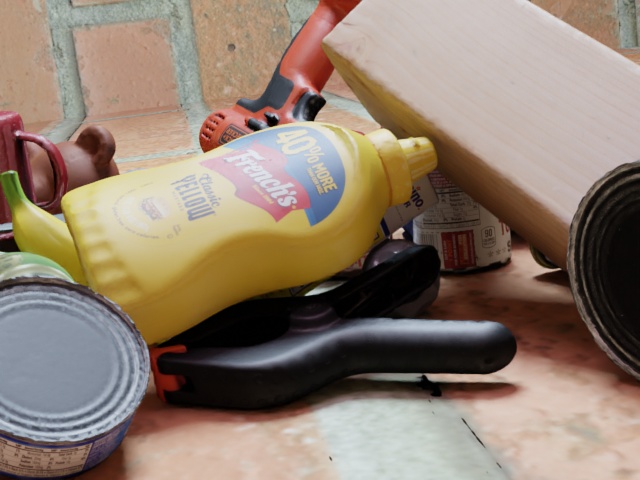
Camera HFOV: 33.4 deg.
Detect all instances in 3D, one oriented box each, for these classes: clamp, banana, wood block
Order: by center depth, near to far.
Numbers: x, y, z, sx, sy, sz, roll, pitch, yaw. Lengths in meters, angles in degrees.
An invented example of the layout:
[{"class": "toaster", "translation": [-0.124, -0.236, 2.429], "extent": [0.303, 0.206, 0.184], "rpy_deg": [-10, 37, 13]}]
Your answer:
[{"class": "clamp", "translation": [0.006, 0.050, 0.518], "extent": [0.171, 0.039, 0.120], "rpy_deg": [-19, 19, -16]}, {"class": "wood block", "translation": [0.107, -0.070, 0.592], "extent": [0.091, 0.090, 0.206], "rpy_deg": [-45, 52, -2]}, {"class": "banana", "translation": [-0.105, 0.012, 0.663], "extent": [0.197, 0.069, 0.037], "rpy_deg": [15, -6, -26]}]

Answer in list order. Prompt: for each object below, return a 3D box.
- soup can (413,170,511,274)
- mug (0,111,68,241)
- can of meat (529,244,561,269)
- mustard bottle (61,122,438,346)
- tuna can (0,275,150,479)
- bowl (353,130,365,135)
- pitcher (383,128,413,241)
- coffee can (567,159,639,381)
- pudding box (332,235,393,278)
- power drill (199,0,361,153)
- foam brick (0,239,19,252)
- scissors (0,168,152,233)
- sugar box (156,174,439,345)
[{"class": "soup can", "translation": [0.091, -0.034, 0.712], "extent": [0.068, 0.102, 0.068], "rpy_deg": [-6, 12, 1]}, {"class": "mug", "translation": [-0.231, -0.045, 0.738], "extent": [0.117, 0.081, 0.093], "rpy_deg": [-3, 13, 14]}, {"class": "can of meat", "translation": [0.190, -0.007, 0.643], "extent": [0.102, 0.057, 0.084], "rpy_deg": [-11, 15, -16]}, {"class": "mustard bottle", "translation": [-0.029, -0.015, 0.546], "extent": [0.191, 0.058, 0.096], "rpy_deg": [-19, 44, -13]}, {"class": "tuna can", "translation": [-0.117, 0.058, 0.451], "extent": [0.086, 0.034, 0.086], "rpy_deg": [15, 42, -14]}, {"class": "bowl", "translation": [-0.005, -0.080, 1.025], "extent": [0.162, 0.055, 0.162], "rpy_deg": [5, 9, -1]}, {"class": "pitcher", "translation": [0.174, -0.078, 0.790], "extent": [0.243, 0.149, 0.144], "rpy_deg": [0, 13, 16]}, {"class": "coffee can", "translation": [0.198, 0.001, 0.484], "extent": [0.140, 0.103, 0.103], "rpy_deg": [-15, 14, -34]}, {"class": "pudding box", "translation": [-0.005, 0.001, 0.759], "extent": [0.113, 0.039, 0.090], "rpy_deg": [-3, 12, 7]}, {"class": "power drill", "translation": [0.002, -0.111, 0.775], "extent": [0.057, 0.187, 0.185], "rpy_deg": [37, -2, -38]}, {"class": "foam brick", "translation": [-0.246, 0.021, 0.763], "extent": [0.078, 0.051, 0.053], "rpy_deg": [-9, 12, -10]}, {"class": "scissors", "translation": [-0.150, -0.025, 0.718], "extent": [0.201, 0.016, 0.096], "rpy_deg": [-1, 26, -35]}, {"class": "sugar box", "translation": [-0.026, 0.001, 0.625], "extent": [0.176, 0.048, 0.093], "rpy_deg": [-37, 24, -23]}]
